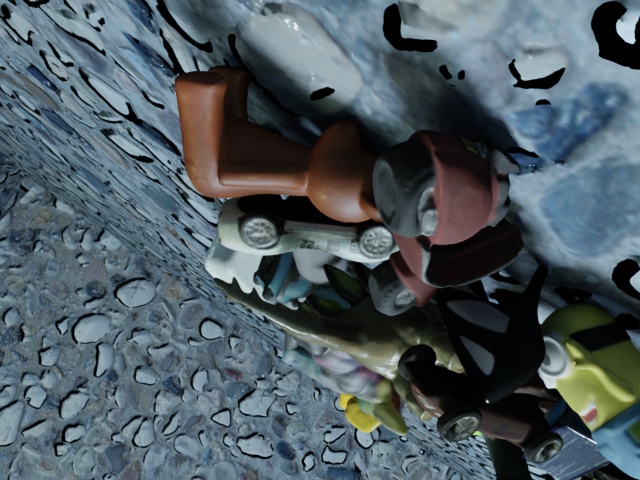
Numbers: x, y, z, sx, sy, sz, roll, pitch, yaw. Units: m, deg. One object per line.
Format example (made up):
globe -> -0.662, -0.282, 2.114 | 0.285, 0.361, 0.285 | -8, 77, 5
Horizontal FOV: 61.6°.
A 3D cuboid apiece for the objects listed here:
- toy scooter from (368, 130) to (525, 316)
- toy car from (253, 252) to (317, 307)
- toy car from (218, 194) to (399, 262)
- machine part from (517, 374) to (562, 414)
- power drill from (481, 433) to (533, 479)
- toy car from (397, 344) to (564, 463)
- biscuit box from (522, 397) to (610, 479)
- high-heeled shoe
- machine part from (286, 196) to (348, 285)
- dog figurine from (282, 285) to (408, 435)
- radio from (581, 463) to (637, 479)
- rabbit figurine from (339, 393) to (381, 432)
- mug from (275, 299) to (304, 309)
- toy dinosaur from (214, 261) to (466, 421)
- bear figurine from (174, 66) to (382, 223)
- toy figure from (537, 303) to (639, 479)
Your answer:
toy scooter -> 0.109, -0.014, 0.423 | 0.183, 0.135, 0.075 | 88, 166, -48
toy car -> -0.044, 0.055, 0.895 | 0.103, 0.109, 0.162 | 22, 176, -19
toy car -> -0.003, -0.014, 0.556 | 0.202, 0.074, 0.056 | 5, 119, -6
machine part -> 0.322, 0.213, 0.695 | 0.179, 0.056, 0.179 | 31, 160, 13
power drill -> 0.230, 0.265, 0.764 | 0.232, 0.207, 0.086 | 23, 125, -22
toy car -> 0.148, 0.159, 0.507 | 0.202, 0.053, 0.089 | 24, -158, -35
biscuit box -> 0.284, 0.216, 0.597 | 0.063, 0.059, 0.202 | 28, 157, 22
high-heeled shoe -> 0.115, 0.068, 0.546 | 0.249, 0.145, 0.086 | 10, 148, 51
machine part -> -0.001, -0.002, 0.697 | 0.079, 0.079, 0.243 | 30, 161, 16
dog figurine -> 0.061, 0.181, 0.789 | 0.219, 0.108, 0.191 | 33, 144, 17
radio -> 0.443, 0.321, 0.726 | 0.131, 0.073, 0.230 | 46, 160, -31
rabbit figurine -> 0.070, 0.244, 0.963 | 0.173, 0.122, 0.162 | 44, 174, 16
mug -> -0.048, 0.106, 1.023 | 0.109, 0.107, 0.081 | 41, 160, -26
toy dinosaur -> 0.084, 0.108, 0.631 | 0.199, 0.105, 0.471 | 37, -169, 36
bear figurine -> -0.021, -0.084, 0.490 | 0.196, 0.120, 0.131 | 6, 112, 9
toy figure -> 0.265, 0.138, 0.472 | 0.180, 0.089, 0.082 | 51, 141, 28
